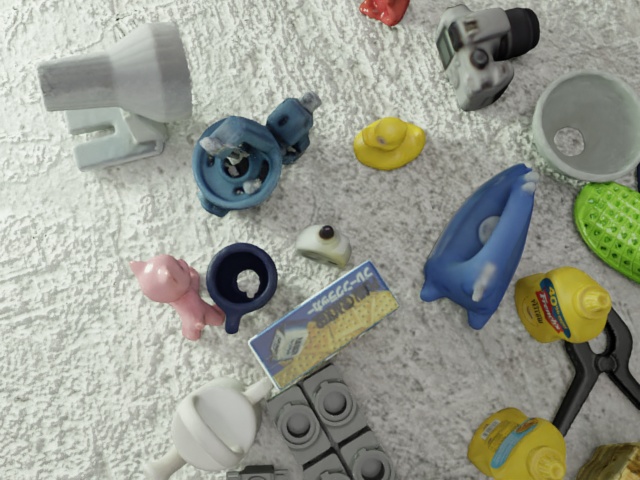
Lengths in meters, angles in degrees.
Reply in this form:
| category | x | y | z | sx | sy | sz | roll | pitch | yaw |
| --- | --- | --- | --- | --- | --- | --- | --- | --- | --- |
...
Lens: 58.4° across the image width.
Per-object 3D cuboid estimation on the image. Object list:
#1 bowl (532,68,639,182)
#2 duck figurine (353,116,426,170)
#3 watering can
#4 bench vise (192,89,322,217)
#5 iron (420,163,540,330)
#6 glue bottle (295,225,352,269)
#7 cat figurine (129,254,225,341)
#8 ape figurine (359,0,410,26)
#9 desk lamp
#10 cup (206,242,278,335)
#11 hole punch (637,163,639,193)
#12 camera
| category | x | y | z | sx | sy | sz | roll | pitch | yaw |
| --- | --- | --- | --- | --- | --- | --- | --- | --- | --- |
| bowl | 0.380 | -0.157 | 0.834 | 0.167 | 0.074 | 0.167 | 0 | 81 | -3 |
| duck figurine | 0.102 | -0.146 | 0.814 | 0.104 | 0.086 | 0.077 | -7 | 81 | -4 |
| watering can | -0.129 | 0.230 | 0.687 | 0.101 | 0.194 | 0.173 | 29 | 81 | 3 |
| bench vise | -0.091 | -0.134 | 0.735 | 0.121 | 0.219 | 0.207 | 28 | 81 | 3 |
| iron | 0.240 | -0.014 | 0.770 | 0.118 | 0.141 | 0.258 | 28 | 81 | 2 |
| glue bottle | 0.007 | 0.003 | 0.741 | 0.078 | 0.173 | 0.037 | 19 | 80 | 1 |
| cat figurine | -0.187 | 0.070 | 0.749 | 0.067 | 0.117 | 0.128 | -37 | 84 | -8 |
| ape figurine | 0.102 | -0.364 | 0.846 | 0.076 | 0.092 | 0.078 | -20 | 82 | -5 |
| desk lamp | -0.255 | -0.179 | 0.738 | 0.203 | 0.213 | 0.118 | -17 | 82 | -5 |
| cup | -0.103 | 0.068 | 0.765 | 0.091 | 0.095 | 0.118 | 10 | 80 | -1 |
| hole punch | 0.527 | -0.112 | 0.826 | 0.101 | 0.091 | 0.109 | 4 | 80 | -2 |
| camera | 0.255 | -0.283 | 0.836 | 0.137 | 0.101 | 0.143 | -17 | 82 | -5 |
